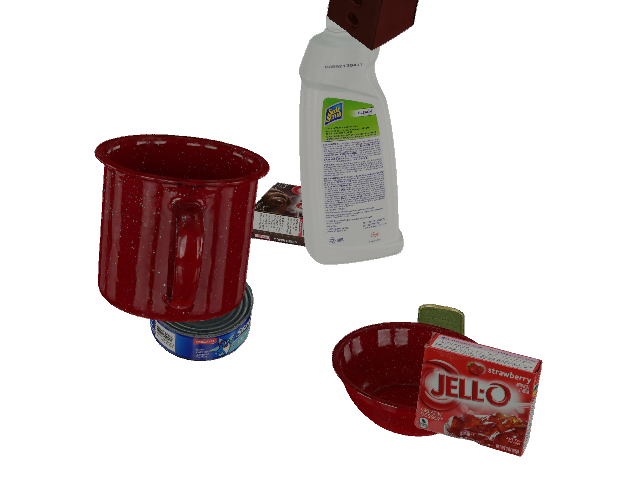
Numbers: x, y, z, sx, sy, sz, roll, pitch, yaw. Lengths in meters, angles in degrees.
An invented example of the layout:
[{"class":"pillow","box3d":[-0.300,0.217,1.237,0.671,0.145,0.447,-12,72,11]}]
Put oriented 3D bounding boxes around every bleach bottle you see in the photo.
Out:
[{"class":"bleach bottle","box3d":[0.030,-0.102,1.027,0.102,0.251,0.068,-9,30,-15]}]

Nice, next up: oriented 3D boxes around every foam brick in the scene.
[{"class":"foam brick","box3d":[0.044,-0.198,0.824,0.051,0.053,0.078,-38,-24,-28]}]

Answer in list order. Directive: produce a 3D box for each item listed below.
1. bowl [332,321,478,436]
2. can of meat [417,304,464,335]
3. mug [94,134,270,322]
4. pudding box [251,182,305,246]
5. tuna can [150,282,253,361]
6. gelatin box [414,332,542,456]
[{"class":"bowl","box3d":[0.090,0.141,1.031,0.162,0.055,0.162,3,25,-2]},{"class":"can of meat","box3d":[0.140,0.137,1.299,0.057,0.084,0.102,9,21,4]},{"class":"mug","box3d":[-0.075,-0.003,0.571,0.093,0.081,0.117,2,19,-16]},{"class":"pudding box","box3d":[-0.024,-0.030,1.230,0.090,0.039,0.113,8,23,12]},{"class":"tuna can","box3d":[-0.100,0.059,0.889,0.086,0.034,0.086,4,41,-4]},{"class":"gelatin box","box3d":[0.121,0.119,0.826,0.089,0.073,0.030,13,23,20]}]
